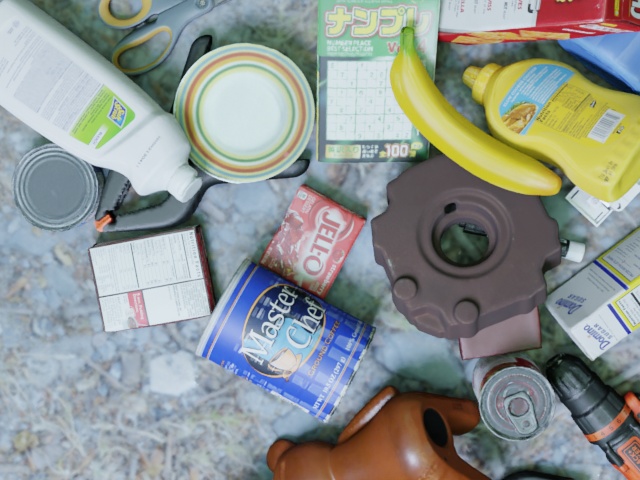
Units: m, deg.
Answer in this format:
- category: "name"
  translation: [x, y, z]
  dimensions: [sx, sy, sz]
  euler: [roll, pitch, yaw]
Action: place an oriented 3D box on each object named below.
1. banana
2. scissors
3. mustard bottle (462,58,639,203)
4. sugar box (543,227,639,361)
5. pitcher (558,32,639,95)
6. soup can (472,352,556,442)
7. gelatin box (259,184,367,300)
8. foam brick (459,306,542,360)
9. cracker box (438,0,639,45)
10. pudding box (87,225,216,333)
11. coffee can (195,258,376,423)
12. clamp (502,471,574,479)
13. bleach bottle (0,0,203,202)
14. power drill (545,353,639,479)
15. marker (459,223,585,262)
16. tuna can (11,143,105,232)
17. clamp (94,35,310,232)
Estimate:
- category: "banana"
  translation: [0.126, -0.100, 0.950]
  dimensions: [0.198, 0.070, 0.037]
  euler: [44, 64, 1]
- category: "scissors"
  translation: [-0.130, -0.239, 1.028]
  dimensions: [0.202, 0.016, 0.096]
  euler: [-38, 91, 6]
- category: "mustard bottle"
  translation: [0.209, -0.114, 0.966]
  dimensions: [0.192, 0.058, 0.096]
  euler: [33, 77, 31]
- category: "sugar box"
  translation: [0.297, 0.031, 0.980]
  dimensions: [0.176, 0.093, 0.048]
  euler: [-40, 104, 7]
- category: "pitcher"
  translation: [0.312, -0.257, 0.938]
  dimensions: [0.149, 0.145, 0.243]
  euler: [39, 99, 14]
- category: "soup can"
  translation: [0.178, 0.141, 0.994]
  dimensions: [0.068, 0.102, 0.068]
  euler: [0, 95, 4]
- category: "gelatin box"
  translation: [-0.007, 0.001, 1.032]
  dimensions: [0.073, 0.030, 0.089]
  euler: [29, 97, 1]
- category: "foam brick"
  translation: [0.168, 0.079, 1.015]
  dimensions: [0.078, 0.053, 0.051]
  euler: [-9, 94, 6]
- category: "cracker box"
  translation: [0.185, -0.256, 0.913]
  dimensions: [0.071, 0.214, 0.164]
  euler: [0, 95, -36]
- category: "pudding box"
  translation: [-0.163, 0.038, 1.043]
  dimensions: [0.113, 0.039, 0.090]
  euler: [-10, 93, 3]
- category: "coffee can"
  translation: [-0.032, 0.094, 1.005]
  dimensions: [0.140, 0.103, 0.103]
  euler: [28, 96, 1]
- category: "clamp"
  translation: [0.172, 0.268, 1.038]
  dimensions: [0.171, 0.039, 0.120]
  euler: [-34, 98, 0]
- category: "bleach bottle"
  translation: [-0.215, -0.116, 0.992]
  dimensions: [0.251, 0.068, 0.103]
  euler: [39, 103, 12]
- category: "power drill"
  translation: [0.332, 0.137, 1.007]
  dimensions: [0.188, 0.057, 0.184]
  euler: [-41, 95, 9]
- category: "marker"
  translation: [0.193, -0.003, 1.023]
  dimensions: [0.121, 0.020, 0.020]
  euler: [15, 96, 3]
- category: "tuna can"
  translation: [-0.255, -0.051, 1.043]
  dimensions: [0.086, 0.033, 0.086]
  euler: [0, 95, 4]
- category: "clamp"
  translation: [-0.125, -0.070, 1.031]
  dimensions: [0.164, 0.036, 0.210]
  euler: [45, 92, 0]
